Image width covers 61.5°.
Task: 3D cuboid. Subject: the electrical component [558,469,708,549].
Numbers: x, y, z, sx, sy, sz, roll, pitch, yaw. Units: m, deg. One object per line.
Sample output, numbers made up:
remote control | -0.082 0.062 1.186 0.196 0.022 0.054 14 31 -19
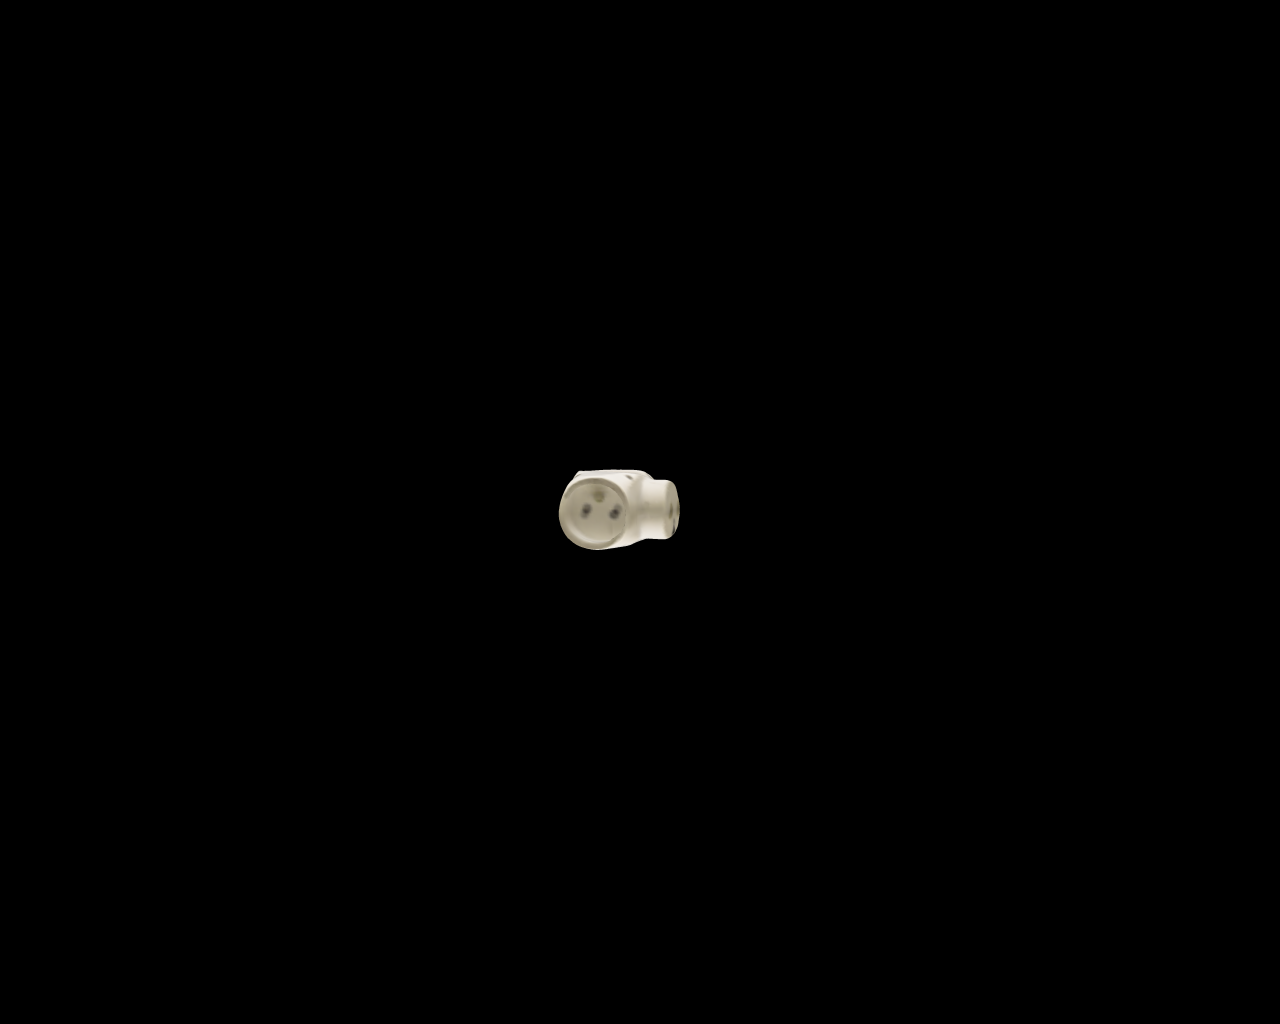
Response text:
electrical component | 0.001 -0.003 0.650 0.079 0.043 0.077 1 5 15
